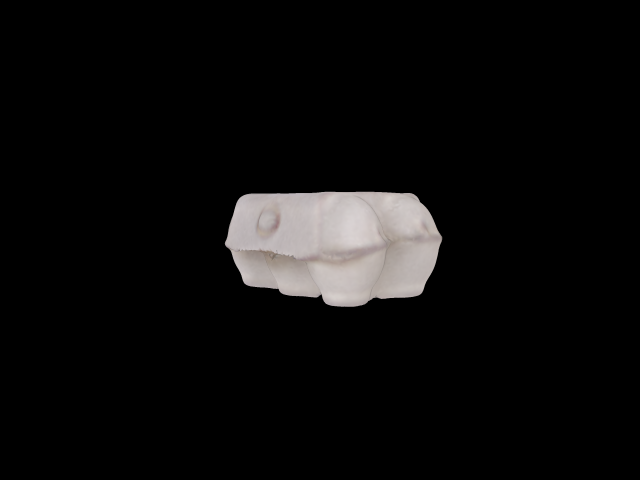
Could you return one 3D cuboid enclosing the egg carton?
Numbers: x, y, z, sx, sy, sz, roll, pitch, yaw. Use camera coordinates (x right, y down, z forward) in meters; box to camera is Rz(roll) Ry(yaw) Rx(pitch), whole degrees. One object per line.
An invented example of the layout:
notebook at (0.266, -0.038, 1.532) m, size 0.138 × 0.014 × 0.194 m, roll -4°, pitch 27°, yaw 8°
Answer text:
egg carton at (0.004, 0.001, 0.400) m, size 0.107 × 0.069 × 0.149 m, roll -4°, pitch 6°, yaw -39°
